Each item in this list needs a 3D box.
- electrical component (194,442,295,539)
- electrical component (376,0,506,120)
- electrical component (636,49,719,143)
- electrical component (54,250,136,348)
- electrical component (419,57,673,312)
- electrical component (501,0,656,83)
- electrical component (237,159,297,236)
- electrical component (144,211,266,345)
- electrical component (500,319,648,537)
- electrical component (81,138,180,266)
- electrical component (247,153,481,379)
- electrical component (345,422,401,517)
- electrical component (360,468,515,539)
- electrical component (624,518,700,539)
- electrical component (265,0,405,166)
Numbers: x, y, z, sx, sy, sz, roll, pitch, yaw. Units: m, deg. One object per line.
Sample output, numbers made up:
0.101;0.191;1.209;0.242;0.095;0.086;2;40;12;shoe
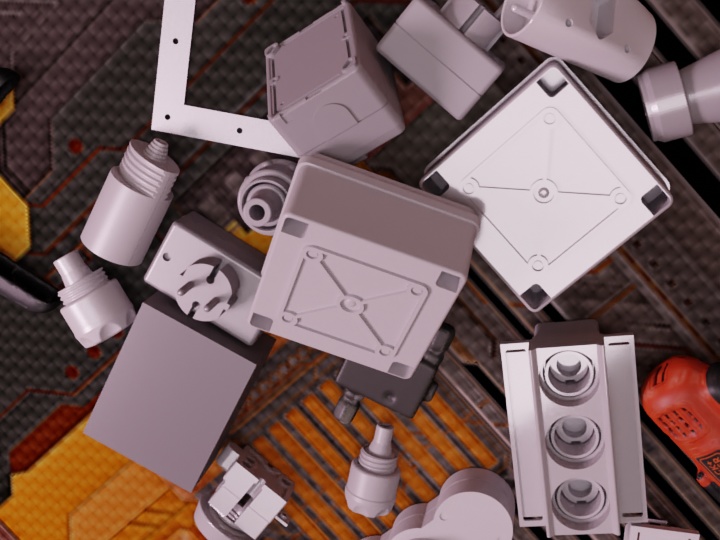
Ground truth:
-0.081;0.159;0.739;0.066;0.048;0.055;39;100;-1;electrical component
0.061;-0.140;0.632;0.066;0.047;0.076;40;107;-1;electrical component
0.192;-0.101;0.619;0.055;0.045;0.045;-15;101;14;electrical component
-0.182;0.017;0.721;0.043;0.043;0.062;-28;97;16;electrical component
0.110;-0.051;0.641;0.109;0.056;0.108;-41;94;17;electrical component
0.126;-0.156;0.612;0.077;0.043;0.079;17;71;-23;electrical component
-0.056;-0.042;0.671;0.048;0.062;0.048;3;105;10;electrical component
-0.094;0.009;0.685;0.083;0.075;0.047;32;108;1;electrical component
0.134;0.096;0.672;0.079;0.063;0.121;-5;104;12;electrical component
-0.145;-0.048;0.696;0.043;0.043;0.081;30;108;2;electrical component
0.000;0.000;0.627;0.109;0.056;0.108;19;138;-4;electrical component
0.011;0.132;0.720;0.035;0.035;0.061;13;104;7;electrical component
0.041;0.193;0.709;0.138;0.073;0.052;-39;95;17;electrical component
0.189;0.195;0.688;0.042;0.064;0.081;6;106;8;electrical component
-0.014;-0.108;0.638;0.062;0.096;0.061;-29;127;17;electrical component
